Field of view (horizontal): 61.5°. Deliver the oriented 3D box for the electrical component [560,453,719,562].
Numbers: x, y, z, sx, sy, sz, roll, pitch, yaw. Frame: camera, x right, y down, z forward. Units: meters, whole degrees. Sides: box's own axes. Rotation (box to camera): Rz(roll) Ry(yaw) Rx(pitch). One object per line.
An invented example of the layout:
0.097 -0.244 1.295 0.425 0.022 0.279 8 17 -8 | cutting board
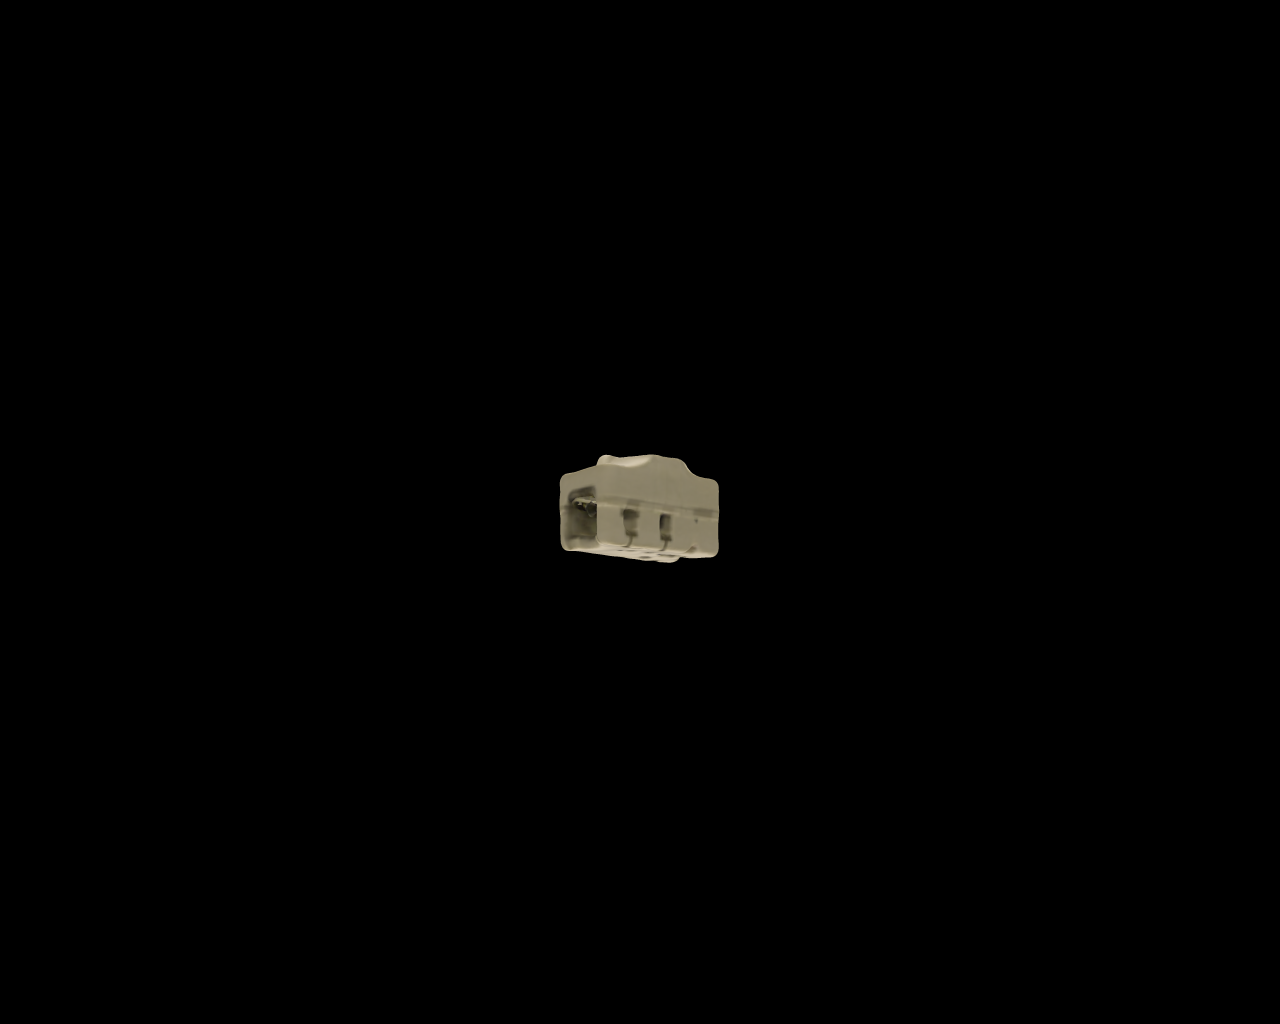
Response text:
0.001 -0.003 0.650 0.089 0.055 0.050 8 -13 -39 | electrical component
